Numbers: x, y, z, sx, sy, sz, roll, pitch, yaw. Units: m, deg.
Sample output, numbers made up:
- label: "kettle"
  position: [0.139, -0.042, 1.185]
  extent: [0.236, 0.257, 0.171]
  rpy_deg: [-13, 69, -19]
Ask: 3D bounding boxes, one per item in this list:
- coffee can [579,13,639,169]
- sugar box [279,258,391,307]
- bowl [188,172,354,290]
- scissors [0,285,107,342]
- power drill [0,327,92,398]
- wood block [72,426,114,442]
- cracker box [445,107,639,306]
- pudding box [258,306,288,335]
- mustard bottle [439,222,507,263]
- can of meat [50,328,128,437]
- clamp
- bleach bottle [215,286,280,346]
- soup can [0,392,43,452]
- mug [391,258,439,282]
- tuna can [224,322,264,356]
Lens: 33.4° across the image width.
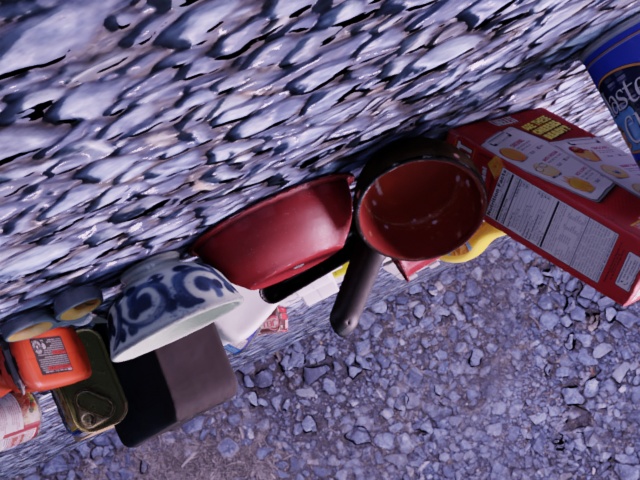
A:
- label: "coffee can"
  position: [0.291, -0.114, 0.876]
  extent: [0.103, 0.140, 0.103]
  rpy_deg: [-25, 172, -4]
- label: "sugar box"
  position: [0.020, 0.031, 1.367]
  extent: [0.176, 0.048, 0.093]
  rpy_deg: [-22, 172, 3]
- label: "bowl"
  position: [-0.032, 0.001, 0.937]
  extent: [0.162, 0.055, 0.162]
  rpy_deg: [-25, 173, -4]
- label: "scissors"
  position: [-0.229, 0.073, 0.938]
  extent: [0.096, 0.016, 0.202]
  rpy_deg: [-22, 172, -17]
- label: "power drill"
  position: [-0.309, 0.142, 0.988]
  extent: [0.188, 0.057, 0.184]
  rpy_deg: [-28, 172, 15]
- label: "wood block"
  position: [-0.230, 0.173, 1.349]
  extent: [0.090, 0.091, 0.205]
  rpy_deg: [-30, 171, 27]
- label: "cracker box"
  position: [0.232, -0.036, 0.959]
  extent: [0.163, 0.214, 0.072]
  rpy_deg: [-17, 132, -46]
- label: "pudding box"
  position: [-0.102, 0.108, 1.393]
  extent: [0.113, 0.039, 0.090]
  rpy_deg: [-4, 174, 5]
- label: "mustard bottle"
  position: [0.169, -0.027, 1.251]
  extent: [0.192, 0.096, 0.058]
  rpy_deg: [-31, 172, 37]
- label: "can of meat"
  position: [-0.243, 0.149, 1.089]
  extent: [0.057, 0.102, 0.084]
  rpy_deg: [-21, 174, -25]
- label: "clamp"
  position: [0.038, -0.001, 0.996]
  extent: [0.209, 0.036, 0.165]
  rpy_deg: [-49, -153, -20]
- label: "bleach bottle"
  position: [-0.134, 0.092, 1.159]
  extent: [0.102, 0.068, 0.251]
  rpy_deg: [-45, -173, -35]
- label: "soup can"
  position: [-0.369, 0.204, 1.181]
  extent: [0.069, 0.068, 0.102]
  rpy_deg: [-31, 170, 37]
- label: "mug"
  position: [0.111, -0.009, 1.196]
  extent: [0.081, 0.093, 0.117]
  rpy_deg: [-30, 153, -1]
- label: "tuna can"
  position: [-0.095, 0.088, 1.232]
  extent: [0.033, 0.086, 0.086]
  rpy_deg: [28, 145, -22]
